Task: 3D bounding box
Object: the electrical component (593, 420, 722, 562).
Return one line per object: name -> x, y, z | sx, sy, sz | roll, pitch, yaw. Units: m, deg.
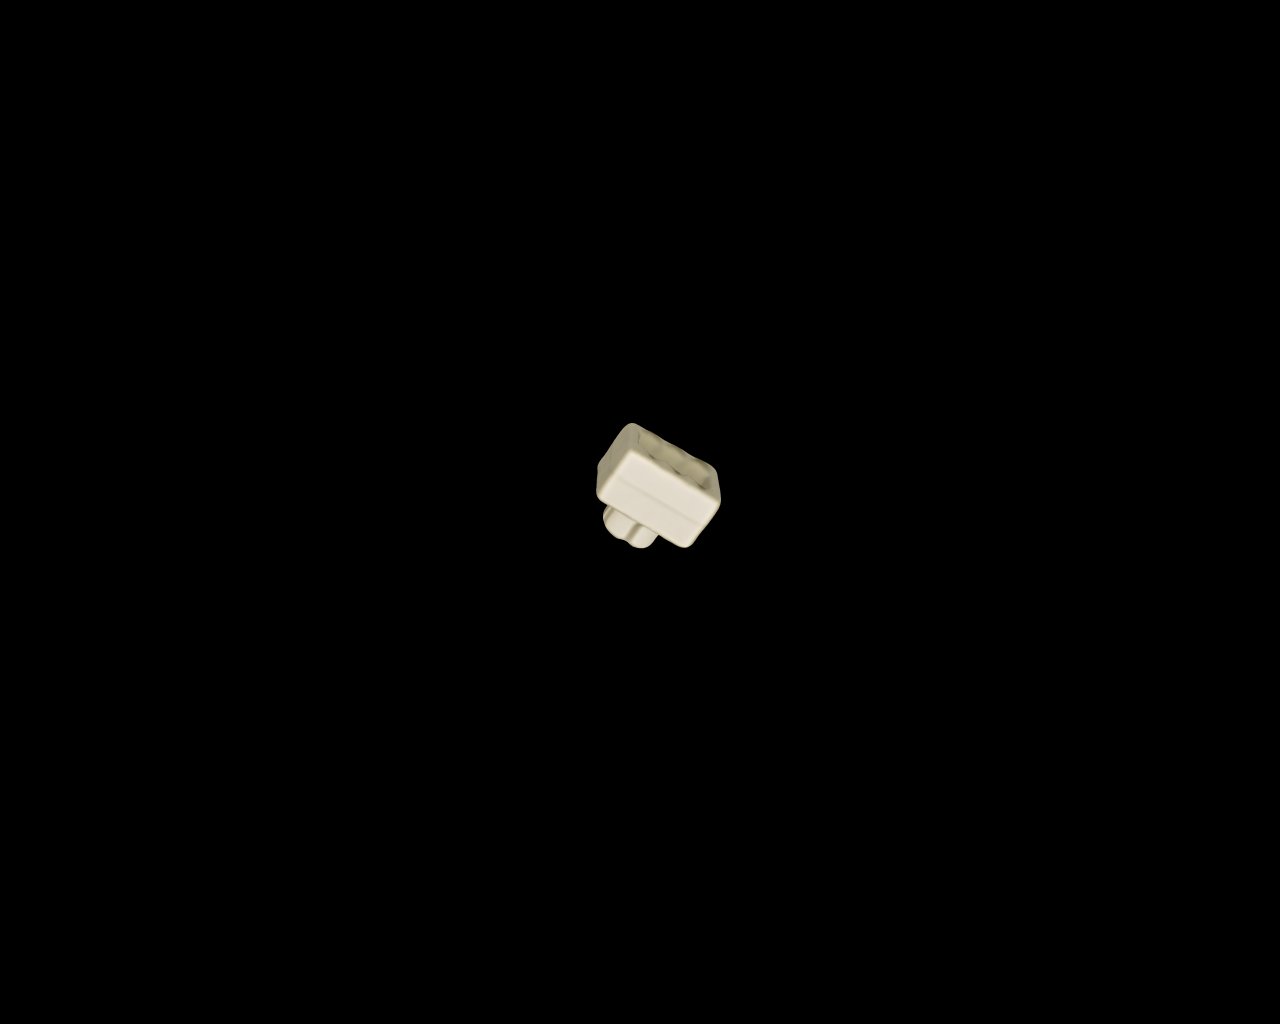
electrical component -> 0.001, -0.003, 0.650 | 0.066, 0.076, 0.047 | 30, 23, -14
